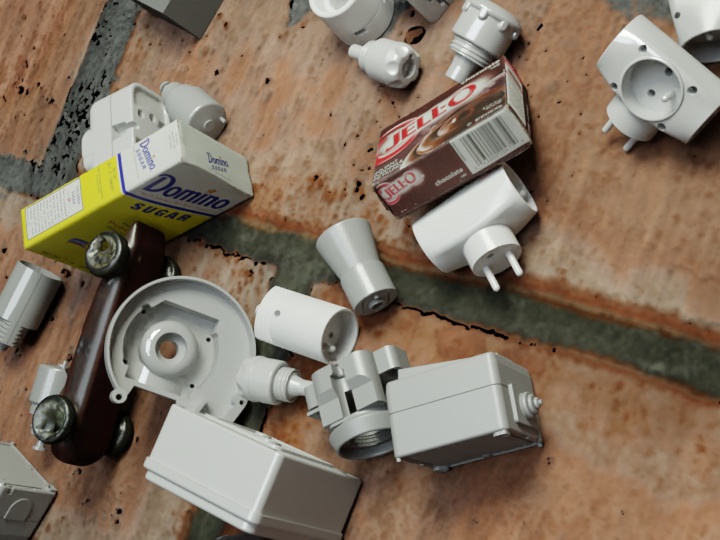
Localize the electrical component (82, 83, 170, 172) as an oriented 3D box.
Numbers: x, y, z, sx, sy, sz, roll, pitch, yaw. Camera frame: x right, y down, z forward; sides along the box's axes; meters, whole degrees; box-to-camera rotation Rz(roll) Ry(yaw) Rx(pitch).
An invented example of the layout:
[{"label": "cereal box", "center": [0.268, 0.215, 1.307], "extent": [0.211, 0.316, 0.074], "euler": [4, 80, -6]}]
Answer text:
[{"label": "electrical component", "center": [-0.206, -0.109, 0.954], "extent": [0.059, 0.054, 0.095], "euler": [-20, 64, 26]}]

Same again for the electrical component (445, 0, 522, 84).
[{"label": "electrical component", "center": [0.086, -0.166, 0.791], "extent": [0.048, 0.048, 0.062], "euler": [39, 104, 36]}]

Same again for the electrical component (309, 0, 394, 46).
[{"label": "electrical component", "center": [-0.008, -0.215, 0.866], "extent": [0.055, 0.047, 0.055], "euler": [-11, 68, 30]}]

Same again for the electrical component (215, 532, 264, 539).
[{"label": "electrical component", "center": [-0.117, 0.222, 0.758], "extent": [0.100, 0.100, 0.048], "euler": [-26, 74, 24]}]

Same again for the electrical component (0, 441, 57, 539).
[{"label": "electrical component", "center": [-0.320, 0.186, 0.923], "extent": [0.096, 0.062, 0.061], "euler": [33, 93, 36]}]

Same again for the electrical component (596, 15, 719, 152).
[{"label": "electrical component", "center": [0.187, -0.111, 0.700], "extent": [0.077, 0.044, 0.079], "euler": [44, 135, 11]}]

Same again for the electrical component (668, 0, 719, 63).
[{"label": "electrical component", "center": [0.243, -0.183, 0.694], "extent": [0.079, 0.043, 0.077], "euler": [-12, 68, 30]}]

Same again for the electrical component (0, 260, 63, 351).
[{"label": "electrical component", "center": [-0.309, 0.036, 0.978], "extent": [0.043, 0.043, 0.081], "euler": [27, 90, 36]}]

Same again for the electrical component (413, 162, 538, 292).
[{"label": "electrical component", "center": [0.086, -0.022, 0.741], "extent": [0.077, 0.044, 0.079], "euler": [-35, 58, 18]}]

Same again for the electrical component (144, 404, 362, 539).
[{"label": "electrical component", "center": [-0.074, 0.144, 0.749], "extent": [0.109, 0.109, 0.056], "euler": [17, 81, 36]}]

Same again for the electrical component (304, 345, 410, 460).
[{"label": "electrical component", "center": [0.003, 0.095, 0.748], "extent": [0.078, 0.058, 0.057], "euler": [-29, 58, 22]}]

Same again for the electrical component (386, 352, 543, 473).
[{"label": "electrical component", "center": [0.073, 0.089, 0.701], "extent": [0.096, 0.062, 0.061], "euler": [-20, 64, 26]}]

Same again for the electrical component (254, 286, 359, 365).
[{"label": "electrical component", "center": [-0.046, 0.040, 0.806], "extent": [0.081, 0.043, 0.043], "euler": [16, 83, 36]}]

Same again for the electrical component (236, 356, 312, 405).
[{"label": "electrical component", "center": [-0.060, 0.085, 0.806], "extent": [0.061, 0.035, 0.035], "euler": [8, 78, 26]}]

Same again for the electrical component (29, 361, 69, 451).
[{"label": "electrical component", "center": [-0.265, 0.116, 0.924], "extent": [0.040, 0.040, 0.078], "euler": [8, 79, 35]}]

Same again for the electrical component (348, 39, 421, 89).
[{"label": "electrical component", "center": [0.016, -0.164, 0.841], "extent": [0.061, 0.035, 0.035], "euler": [26, 89, 39]}]

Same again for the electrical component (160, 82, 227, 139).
[{"label": "electrical component", "center": [-0.150, -0.142, 0.937], "extent": [0.078, 0.040, 0.040], "euler": [42, 98, 35]}]

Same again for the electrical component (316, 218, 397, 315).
[{"label": "electrical component", "center": [0.000, 0.000, 0.792], "extent": [0.044, 0.044, 0.065], "euler": [-36, 63, 18]}]

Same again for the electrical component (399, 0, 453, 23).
[{"label": "electrical component", "center": [0.057, -0.249, 0.830], "extent": [0.089, 0.056, 0.050], "euler": [-52, 54, 8]}]
